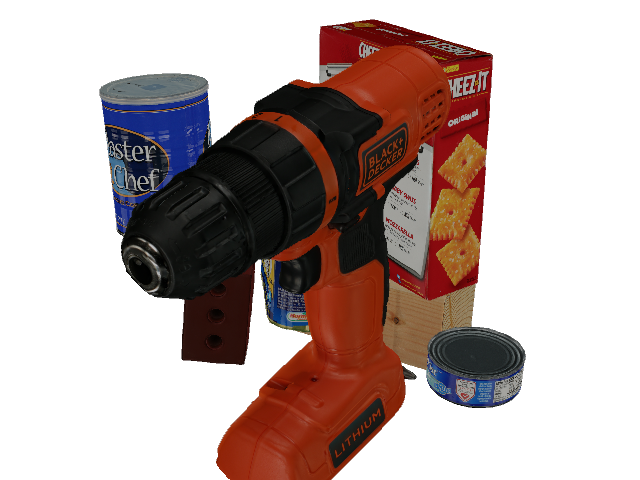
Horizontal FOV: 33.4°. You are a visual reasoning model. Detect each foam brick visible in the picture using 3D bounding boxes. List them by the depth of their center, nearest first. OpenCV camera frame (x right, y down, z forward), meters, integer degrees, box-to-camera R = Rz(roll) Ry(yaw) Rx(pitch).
[{"bbox_3d":[-0.082,0.054,0.866,0.053,0.078,0.051,5,14,0],"label":"foam brick"}]

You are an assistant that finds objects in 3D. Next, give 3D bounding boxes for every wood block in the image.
[{"bbox_3d":[0.054,0.062,1.159,0.206,0.091,0.090,15,27,26],"label":"wood block"}]

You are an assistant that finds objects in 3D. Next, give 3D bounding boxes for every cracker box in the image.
[{"bbox_3d":[0.072,-0.077,0.959,0.072,0.214,0.164,-16,29,-33],"label":"cracker box"}]

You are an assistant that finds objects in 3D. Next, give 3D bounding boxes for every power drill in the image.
[{"bbox_3d":[-0.009,0.025,0.461,0.057,0.188,0.184,26,41,28],"label":"power drill"}]

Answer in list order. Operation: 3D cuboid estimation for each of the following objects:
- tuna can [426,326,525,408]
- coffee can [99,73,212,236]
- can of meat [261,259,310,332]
[{"bbox_3d":[0.136,0.111,0.943,0.086,0.034,0.086,1,25,-1],"label":"tuna can"},{"bbox_3d":[-0.154,-0.082,1.032,0.103,0.140,0.103,-2,21,1],"label":"coffee can"},{"bbox_3d":[-0.009,0.001,0.691,0.057,0.084,0.102,1,24,-7],"label":"can of meat"}]
